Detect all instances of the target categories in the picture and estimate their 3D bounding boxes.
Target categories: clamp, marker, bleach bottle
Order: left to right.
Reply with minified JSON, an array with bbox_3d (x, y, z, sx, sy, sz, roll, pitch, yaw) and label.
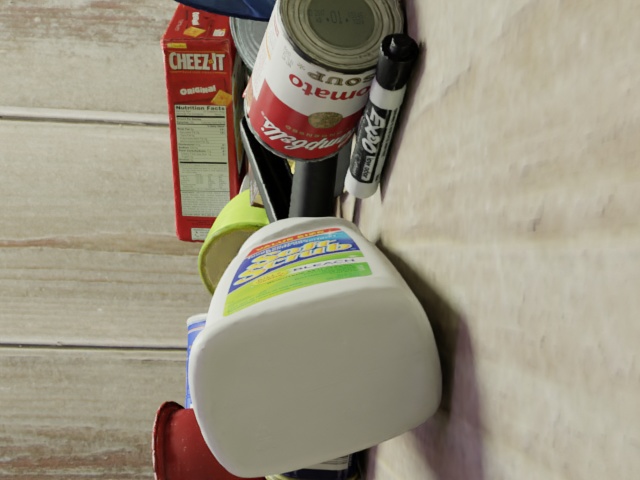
[{"bbox_3d":[-0.013,0.032,0.534,0.251,0.102,0.068,-121,16,-77],"label":"bleach bottle"},{"bbox_3d":[-0.016,-0.001,0.723,0.165,0.036,0.210,-165,70,-70],"label":"clamp"},{"bbox_3d":[0.031,-0.062,0.548,0.121,0.020,0.020,103,167,-58],"label":"marker"}]

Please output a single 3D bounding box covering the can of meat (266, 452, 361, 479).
[{"bbox_3d":[-0.003,0.085,0.630,0.102,0.057,0.084,-107,23,-68],"label":"can of meat"}]

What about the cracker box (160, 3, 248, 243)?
[{"bbox_3d":[-0.111,-0.127,1.072,0.164,0.072,0.214,-88,-2,-60],"label":"cracker box"}]

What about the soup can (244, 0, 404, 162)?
[{"bbox_3d":[0.000,-0.094,0.578,0.102,0.068,0.068,121,151,-64],"label":"soup can"}]

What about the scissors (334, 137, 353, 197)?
[{"bbox_3d":[0.017,-0.107,0.680,0.202,0.016,0.096,102,166,-53],"label":"scissors"}]

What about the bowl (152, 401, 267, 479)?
[{"bbox_3d":[-0.048,0.169,0.666,0.162,0.055,0.162,-20,-90,-85],"label":"bowl"}]

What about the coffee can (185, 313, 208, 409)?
[{"bbox_3d":[-0.073,0.143,0.979,0.103,0.102,0.140,116,155,-74],"label":"coffee can"}]

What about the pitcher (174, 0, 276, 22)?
[{"bbox_3d":[-0.027,-0.259,0.651,0.144,0.149,0.243,11,-96,-58],"label":"pitcher"}]

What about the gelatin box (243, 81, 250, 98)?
[{"bbox_3d":[-0.020,-0.132,0.788,0.073,0.030,0.089,-65,18,-2],"label":"gelatin box"}]

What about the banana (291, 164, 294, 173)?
[{"bbox_3d":[-0.014,0.007,0.827,0.069,0.037,0.198,-43,-28,-47],"label":"banana"}]

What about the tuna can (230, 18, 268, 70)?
[{"bbox_3d":[-0.040,-0.183,0.923,0.086,0.033,0.086,33,136,39],"label":"tuna can"}]

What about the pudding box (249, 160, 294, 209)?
[{"bbox_3d":[-0.027,-0.087,0.869,0.113,0.039,0.090,-101,30,-56],"label":"pudding box"}]
